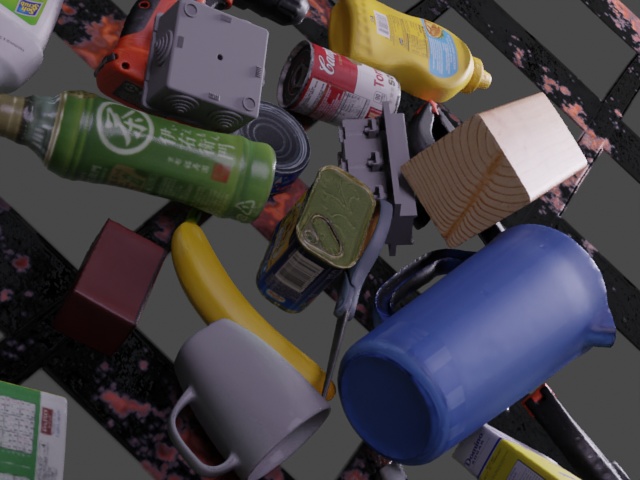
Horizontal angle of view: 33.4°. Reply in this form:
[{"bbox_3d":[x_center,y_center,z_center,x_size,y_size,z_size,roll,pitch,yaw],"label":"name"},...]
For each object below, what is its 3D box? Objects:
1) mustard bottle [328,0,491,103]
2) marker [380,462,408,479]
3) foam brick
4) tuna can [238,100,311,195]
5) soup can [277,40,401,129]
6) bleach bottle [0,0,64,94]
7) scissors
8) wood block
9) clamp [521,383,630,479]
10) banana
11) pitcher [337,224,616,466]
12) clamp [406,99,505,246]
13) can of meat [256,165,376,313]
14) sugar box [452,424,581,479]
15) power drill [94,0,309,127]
[{"bbox_3d":[0.103,-0.196,1.142,0.191,0.058,0.096,14,51,-27],"label":"mustard bottle"},{"bbox_3d":[0.077,0.230,0.824,0.020,0.020,0.121,-4,60,-37],"label":"marker"},{"bbox_3d":[-0.155,0.036,0.785,0.051,0.053,0.078,29,44,-14],"label":"foam brick"},{"bbox_3d":[-0.052,-0.085,0.964,0.086,0.034,0.086,19,48,-23],"label":"tuna can"},{"bbox_3d":[0.018,-0.144,1.034,0.102,0.069,0.068,18,49,-24],"label":"soup can"},{"bbox_3d":[-0.266,-0.212,0.891,0.102,0.068,0.250,21,50,-20],"label":"bleach bottle"},{"bbox_3d":[0.014,0.055,0.884,0.016,0.096,0.201,30,62,-15],"label":"scissors"},{"bbox_3d":[0.171,-0.071,1.008,0.090,0.091,0.205,59,29,3],"label":"wood block"},{"bbox_3d":[0.253,0.216,0.921,0.210,0.036,0.164,53,6,30],"label":"clamp"},{"bbox_3d":[-0.063,0.055,0.846,0.069,0.037,0.198,-26,75,-44],"label":"banana"},{"bbox_3d":[0.120,0.083,0.899,0.242,0.149,0.145,-27,90,-43],"label":"pitcher"},{"bbox_3d":[0.132,-0.064,1.078,0.120,0.039,0.171,27,46,-34],"label":"clamp"},{"bbox_3d":[-0.006,0.001,0.894,0.057,0.084,0.102,32,45,-12],"label":"can of meat"},{"bbox_3d":[0.176,0.195,0.823,0.093,0.048,0.176,30,1,-14],"label":"sugar box"},{"bbox_3d":[-0.107,-0.190,0.952,0.184,0.057,0.187,25,64,-21],"label":"power drill"}]
